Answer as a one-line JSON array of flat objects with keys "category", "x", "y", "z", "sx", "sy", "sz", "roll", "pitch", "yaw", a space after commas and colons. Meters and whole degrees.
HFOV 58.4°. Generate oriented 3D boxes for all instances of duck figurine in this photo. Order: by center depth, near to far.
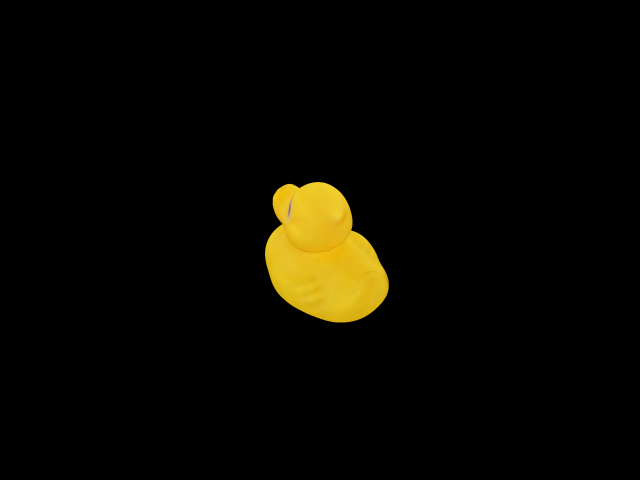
[{"category": "duck figurine", "x": 0.004, "y": 0.001, "z": 0.400, "sx": 0.078, "sy": 0.086, "sz": 0.104, "roll": -36, "pitch": 58, "yaw": -27}]
